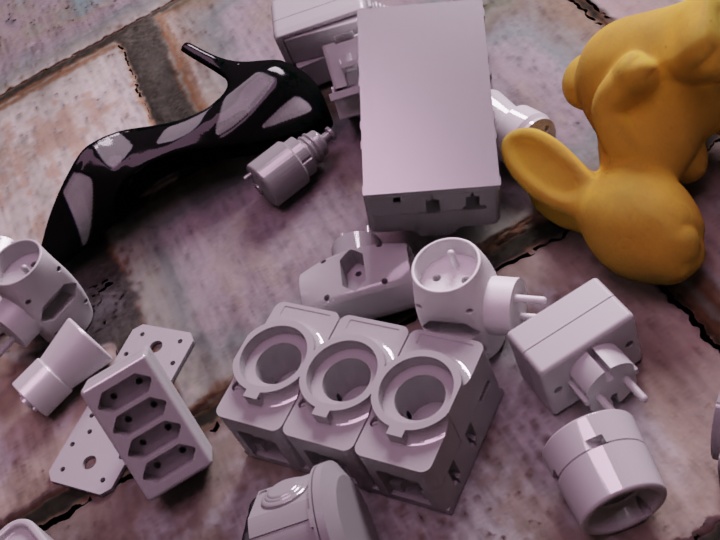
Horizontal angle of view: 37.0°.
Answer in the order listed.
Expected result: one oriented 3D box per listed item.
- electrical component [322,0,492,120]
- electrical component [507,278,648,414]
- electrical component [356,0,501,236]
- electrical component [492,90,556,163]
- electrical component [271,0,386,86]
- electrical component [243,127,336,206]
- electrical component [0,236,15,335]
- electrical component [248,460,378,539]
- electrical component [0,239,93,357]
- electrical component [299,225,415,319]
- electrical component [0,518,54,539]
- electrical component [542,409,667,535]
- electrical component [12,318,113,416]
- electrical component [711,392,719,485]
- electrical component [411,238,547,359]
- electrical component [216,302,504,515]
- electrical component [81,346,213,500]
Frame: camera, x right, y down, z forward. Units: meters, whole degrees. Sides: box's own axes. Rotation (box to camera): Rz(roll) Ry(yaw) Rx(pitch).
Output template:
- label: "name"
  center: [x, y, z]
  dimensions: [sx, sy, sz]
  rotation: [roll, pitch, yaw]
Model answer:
- label: "electrical component"
  center: [0.036, -0.166, 0.846]
  dimensions: [0.121, 0.063, 0.078]
  rotation: [-15, 7, 10]
- label: "electrical component"
  center: [0.138, 0.057, 0.634]
  dimensions: [0.066, 0.047, 0.076]
  rotation: [-32, 47, -5]
- label: "electrical component"
  center: [0.046, -0.105, 0.744]
  dimensions: [0.089, 0.061, 0.150]
  rotation: [-4, 65, 5]
- label: "electrical component"
  center: [0.108, -0.101, 0.782]
  dimensions: [0.045, 0.045, 0.055]
  rotation: [-42, 49, -14]
- label: "electrical component"
  center: [-0.020, -0.200, 0.909]
  dimensions: [0.096, 0.061, 0.061]
  rotation: [-17, 47, 9]
- label: "electrical component"
  center: [-0.052, -0.084, 0.838]
  dimensions: [0.078, 0.040, 0.040]
  rotation: [-39, 48, -11]
- label: "electrical component"
  center: [-0.294, 0.009, 0.860]
  dimensions: [0.043, 0.043, 0.081]
  rotation: [-9, 49, 16]
- label: "electrical component"
  center: [-0.024, 0.151, 0.601]
  dimensions: [0.051, 0.080, 0.080]
  rotation: [-21, 47, 12]
- label: "electrical component"
  center: [-0.248, 0.030, 0.799]
  dimensions: [0.043, 0.077, 0.079]
  rotation: [22, 63, 35]
- label: "electrical component"
  center: [0.000, 0.000, 0.743]
  dimensions: [0.077, 0.043, 0.079]
  rotation: [-16, 47, 10]
- label: "electrical component"
  center: [-0.213, 0.206, 0.646]
  dimensions: [0.095, 0.059, 0.054]
  rotation: [-44, 49, -16]
- label: "electrical component"
  center: [0.134, 0.111, 0.585]
  dimensions: [0.055, 0.055, 0.047]
  rotation: [-24, 51, 3]
- label: "electrical component"
  center: [-0.217, 0.073, 0.775]
  dimensions: [0.065, 0.044, 0.044]
  rotation: [-47, 50, -12]
- label: "electrical component"
  center: [0.223, 0.081, 0.575]
  dimensions: [0.056, 0.050, 0.089]
  rotation: [11, 57, 29]
- label: "electrical component"
  center: [0.079, 0.022, 0.668]
  dimensions: [0.079, 0.077, 0.043]
  rotation: [4, 53, 25]
- label: "electrical component"
  center: [-0.002, 0.079, 0.663]
  dimensions: [0.150, 0.061, 0.089]
  rotation: [10, 57, 29]
- label: "electrical component"
  center: [-0.138, 0.095, 0.706]
  dimensions: [0.047, 0.083, 0.076]
  rotation: [-31, 9, -4]
